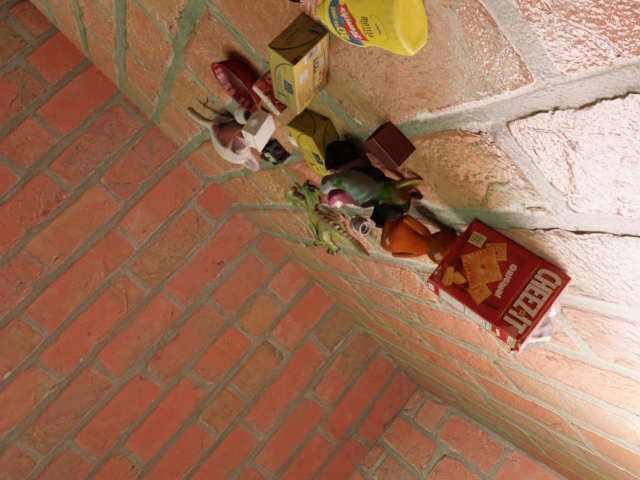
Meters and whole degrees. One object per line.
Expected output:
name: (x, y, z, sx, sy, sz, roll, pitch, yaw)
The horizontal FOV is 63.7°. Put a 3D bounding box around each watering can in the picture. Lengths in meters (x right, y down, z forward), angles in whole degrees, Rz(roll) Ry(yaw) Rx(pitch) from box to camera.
watering can: (-0.345, -0.370, 1.800, 0.347, 0.105, 0.222, 42, 168, -2)

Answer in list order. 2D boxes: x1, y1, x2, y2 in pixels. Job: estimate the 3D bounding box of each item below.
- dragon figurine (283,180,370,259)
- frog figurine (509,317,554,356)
dragon figurine: (0.005, -0.086, 1.705, 0.414, 0.123, 0.238, 25, 151, 53)
frog figurine: (0.452, 0.165, 1.176, 0.135, 0.122, 0.163, 46, -154, -58)
